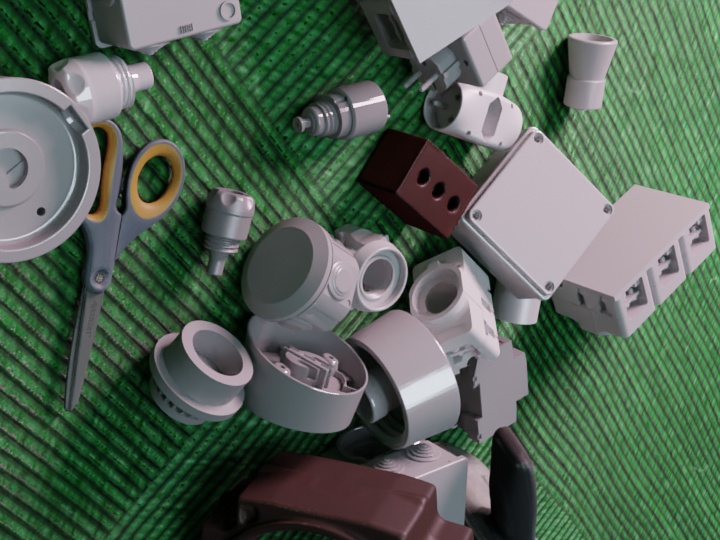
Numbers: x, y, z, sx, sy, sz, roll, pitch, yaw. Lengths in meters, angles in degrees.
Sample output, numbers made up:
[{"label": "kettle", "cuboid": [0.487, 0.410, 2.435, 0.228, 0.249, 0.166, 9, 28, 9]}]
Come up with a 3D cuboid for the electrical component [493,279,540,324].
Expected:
[{"label": "electrical component", "cuboid": [0.148, 0.005, 0.986, 0.043, 0.043, 0.081, -3, 107, -40]}]

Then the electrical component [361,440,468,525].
[{"label": "electrical component", "cuboid": [0.039, 0.195, 0.881, 0.100, 0.048, 0.099, -13, 114, -37]}]

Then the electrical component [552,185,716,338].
[{"label": "electrical component", "cuboid": [0.265, -0.008, 1.050, 0.150, 0.089, 0.061, -40, 128, -23]}]

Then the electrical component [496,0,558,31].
[{"label": "electrical component", "cuboid": [0.123, -0.252, 0.867, 0.100, 0.048, 0.099, 19, 93, -43]}]

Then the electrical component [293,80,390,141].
[{"label": "electrical component", "cuboid": [-0.015, -0.116, 0.804, 0.078, 0.040, 0.040, -20, 118, -34]}]

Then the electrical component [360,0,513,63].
[{"label": "electrical component", "cuboid": [0.033, -0.238, 0.769, 0.089, 0.062, 0.150, -35, 118, -13]}]

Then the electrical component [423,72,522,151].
[{"label": "electrical component", "cuboid": [0.099, -0.145, 0.889, 0.077, 0.043, 0.079, 11, 97, -43]}]

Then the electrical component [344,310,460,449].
[{"label": "electrical component", "cuboid": [0.024, 0.093, 0.872, 0.060, 0.108, 0.108, -25, 120, -25]}]

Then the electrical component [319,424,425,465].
[{"label": "electrical component", "cuboid": [0.010, 0.171, 0.921, 0.095, 0.054, 0.059, -23, 119, -33]}]

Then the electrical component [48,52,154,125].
[{"label": "electrical component", "cuboid": [-0.161, -0.116, 0.676, 0.062, 0.043, 0.043, -23, 119, -35]}]

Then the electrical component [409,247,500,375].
[{"label": "electrical component", "cuboid": [0.078, 0.032, 0.902, 0.056, 0.050, 0.089, 42, 33, -41]}]

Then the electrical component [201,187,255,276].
[{"label": "electrical component", "cuboid": [-0.098, -0.026, 0.770, 0.035, 0.035, 0.061, 6, 103, -42]}]

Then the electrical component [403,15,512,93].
[{"label": "electrical component", "cuboid": [0.065, -0.164, 0.838, 0.076, 0.066, 0.047, -45, 129, -19]}]

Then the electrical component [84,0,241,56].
[{"label": "electrical component", "cuboid": [-0.126, -0.190, 0.676, 0.100, 0.048, 0.099, -24, 120, -33]}]

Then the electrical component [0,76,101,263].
[{"label": "electrical component", "cuboid": [-0.216, -0.064, 0.636, 0.108, 0.060, 0.108, -15, 115, -36]}]

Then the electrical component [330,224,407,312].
[{"label": "electrical component", "cuboid": [0.000, 0.000, 0.848, 0.078, 0.057, 0.058, -29, 123, -30]}]

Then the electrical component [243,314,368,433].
[{"label": "electrical component", "cuboid": [-0.044, 0.079, 0.814, 0.099, 0.099, 0.064, 3, 110, -41]}]

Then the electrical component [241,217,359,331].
[{"label": "electrical component", "cuboid": [-0.044, 0.006, 0.798, 0.051, 0.080, 0.080, 34, 83, -48]}]

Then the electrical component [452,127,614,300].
[{"label": "electrical component", "cuboid": [0.145, -0.047, 0.931, 0.109, 0.056, 0.108, 43, 75, -13]}]

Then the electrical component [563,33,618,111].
[{"label": "electrical component", "cuboid": [0.205, -0.177, 0.972, 0.044, 0.044, 0.065, -13, 119, -37]}]
